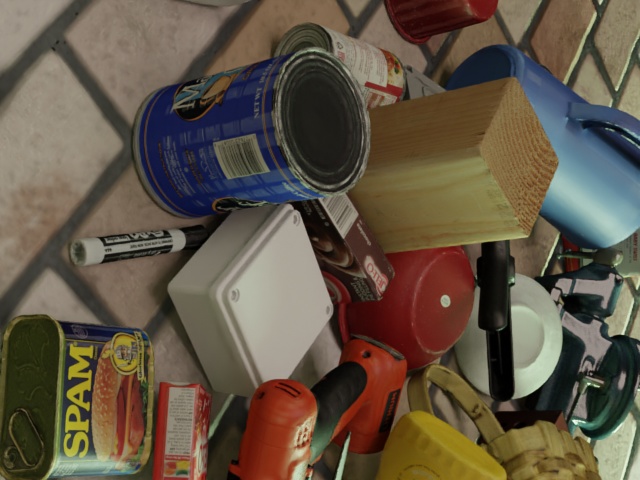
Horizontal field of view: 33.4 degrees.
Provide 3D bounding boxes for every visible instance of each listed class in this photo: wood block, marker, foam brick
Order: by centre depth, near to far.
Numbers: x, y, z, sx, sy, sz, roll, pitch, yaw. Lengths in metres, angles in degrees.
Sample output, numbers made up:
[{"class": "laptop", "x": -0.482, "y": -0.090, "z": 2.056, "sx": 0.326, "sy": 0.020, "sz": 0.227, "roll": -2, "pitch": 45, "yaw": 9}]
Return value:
[{"class": "marker", "x": -0.124, "y": 0.003, "z": 0.758, "sx": 0.120, "sy": 0.020, "sz": 0.020, "roll": -9, "pitch": 91, "yaw": -51}, {"class": "wood block", "x": 0.070, "y": -0.052, "z": 0.852, "sx": 0.090, "sy": 0.207, "sz": 0.090, "roll": 55, "pitch": 47, "yaw": -30}, {"class": "foam brick", "x": 0.211, "y": 0.208, "z": 1.086, "sx": 0.052, "sy": 0.078, "sz": 0.051, "roll": -44, "pitch": 116, "yaw": -46}]

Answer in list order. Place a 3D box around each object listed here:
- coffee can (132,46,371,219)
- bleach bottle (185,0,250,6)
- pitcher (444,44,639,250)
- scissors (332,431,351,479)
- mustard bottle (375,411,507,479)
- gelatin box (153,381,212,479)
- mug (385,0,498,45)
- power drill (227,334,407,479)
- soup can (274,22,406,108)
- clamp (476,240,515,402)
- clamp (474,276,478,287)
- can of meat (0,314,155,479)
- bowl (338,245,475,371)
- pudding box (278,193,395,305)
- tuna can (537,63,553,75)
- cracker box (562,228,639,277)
[{"class": "coffee can", "x": -0.050, "y": -0.073, "z": 0.763, "sx": 0.102, "sy": 0.141, "sz": 0.103, "roll": 10, "pitch": 77, "yaw": -49}, {"class": "bleach bottle", "x": -0.094, "y": -0.311, "z": 0.809, "sx": 0.102, "sy": 0.068, "sz": 0.251, "roll": -1, "pitch": 83, "yaw": -50}, {"class": "pitcher", "x": 0.245, "y": -0.101, "z": 1.106, "sx": 0.242, "sy": 0.149, "sz": 0.145, "roll": 31, "pitch": 18, "yaw": -34}, {"class": "scissors", "x": -0.010, "y": 0.234, "z": 0.788, "sx": 0.096, "sy": 0.016, "sz": 0.202, "roll": -40, "pitch": 146, "yaw": -37}, {"class": "mustard bottle", "x": 0.064, "y": 0.241, "z": 0.867, "sx": 0.192, "sy": 0.096, "sz": 0.058, "roll": -61, "pitch": 158, "yaw": 12}, {"class": "gelatin box", "x": -0.093, "y": 0.138, "z": 0.731, "sx": 0.089, "sy": 0.030, "sz": 0.073, "roll": 91, "pitch": 2, "yaw": -76}, {"class": "mug", "x": 0.114, "y": -0.251, "z": 1.032, "sx": 0.117, "sy": 0.082, "sz": 0.093, "roll": 43, "pitch": 54, "yaw": -38}, {"class": "power drill", "x": -0.005, "y": 0.165, "z": 0.817, "sx": 0.187, "sy": 0.057, "sz": 0.184, "roll": -31, "pitch": 140, "yaw": -57}, {"class": "soup can", "x": 0.017, "y": -0.140, "z": 0.910, "sx": 0.102, "sy": 0.069, "sz": 0.068, "roll": 9, "pitch": 78, "yaw": -49}, {"class": "clamp", "x": 0.170, "y": 0.041, "z": 1.024, "sx": 0.164, "sy": 0.036, "sz": 0.210, "roll": 75, "pitch": 17, "yaw": -50}, {"class": "clamp", "x": 0.106, "y": -0.008, "z": 1.023, "sx": 0.171, "sy": 0.039, "sz": 0.120, "roll": 1, "pitch": 79, "yaw": -49}, {"class": "can of meat", "x": -0.153, "y": 0.102, "z": 0.679, "sx": 0.083, "sy": 0.058, "sz": 0.102, "roll": 13, "pitch": 75, "yaw": -52}, {"class": "bowl", "x": 0.089, "y": 0.051, "z": 0.949, "sx": 0.161, "sy": 0.055, "sz": 0.162, "roll": -14, "pitch": 110, "yaw": -45}, {"class": "pudding box", "x": -0.005, "y": 0.001, "z": 0.845, "sx": 0.113, "sy": 0.090, "sz": 0.039, "roll": 59, "pitch": 44, "yaw": -25}, {"class": "tuna can", "x": 0.240, "y": -0.156, "z": 1.207, "sx": 0.085, "sy": 0.034, "sz": 0.086, "roll": 10, "pitch": 77, "yaw": -49}, {"class": "cracker box", "x": 0.384, "y": -0.041, "z": 1.222, "sx": 0.071, "sy": 0.214, "sz": 0.164, "roll": -5, "pitch": 88, "yaw": -51}]
